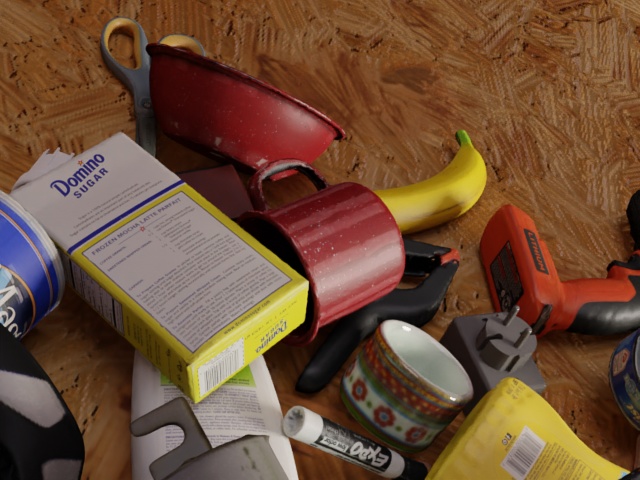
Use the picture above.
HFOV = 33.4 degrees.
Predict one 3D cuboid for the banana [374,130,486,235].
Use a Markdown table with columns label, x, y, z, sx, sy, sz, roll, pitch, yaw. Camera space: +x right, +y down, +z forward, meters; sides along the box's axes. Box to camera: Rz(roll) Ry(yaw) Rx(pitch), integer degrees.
| label | x | y | z | sx | sy | sz | roll | pitch | yaw |
| --- | --- | --- | --- | --- | --- | --- | --- | --- | --- |
| banana | 0.073 | -0.035 | 0.850 | 0.197 | 0.037 | 0.070 | -24 | 45 | -37 |

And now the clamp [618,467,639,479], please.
| label | x | y | z | sx | sy | sz | roll | pitch | yaw |
| --- | --- | --- | --- | --- | --- | --- | --- | --- | --- |
| clamp | 0.164 | 0.227 | 0.596 | 0.164 | 0.036 | 0.210 | 33 | 72 | 4 |

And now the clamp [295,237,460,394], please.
| label | x | y | z | sx | sy | sz | roll | pitch | yaw |
| --- | --- | --- | --- | --- | --- | --- | --- | --- | --- |
| clamp | 0.030 | 0.046 | 0.755 | 0.171 | 0.039 | 0.120 | -9 | 60 | -20 |

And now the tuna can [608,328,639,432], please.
| label | x | y | z | sx | sy | sz | roll | pitch | yaw |
| --- | --- | --- | --- | --- | --- | --- | --- | --- | --- |
| tuna can | 0.246 | 0.097 | 0.740 | 0.086 | 0.034 | 0.086 | 8 | 61 | -14 |

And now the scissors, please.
| label | x | y | z | sx | sy | sz | roll | pitch | yaw |
| --- | --- | --- | --- | --- | --- | --- | --- | --- | --- |
| scissors | -0.122 | -0.109 | 0.853 | 0.096 | 0.016 | 0.202 | -6 | 52 | -26 |

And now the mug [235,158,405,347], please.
| label | x | y | z | sx | sy | sz | roll | pitch | yaw |
| --- | --- | --- | --- | --- | --- | --- | --- | --- | --- |
| mug | -0.005 | 0.001 | 0.697 | 0.081 | 0.093 | 0.117 | -24 | 84 | -32 |

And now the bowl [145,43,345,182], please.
| label | x | y | z | sx | sy | sz | roll | pitch | yaw |
| --- | --- | --- | --- | --- | --- | --- | --- | --- | --- |
| bowl | -0.065 | -0.086 | 0.791 | 0.162 | 0.162 | 0.055 | 23 | 87 | 0 |

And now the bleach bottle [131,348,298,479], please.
| label | x | y | z | sx | sy | sz | roll | pitch | yaw |
| --- | --- | --- | --- | --- | --- | --- | --- | --- | --- |
| bleach bottle | -0.062 | 0.108 | 0.645 | 0.102 | 0.068 | 0.251 | 6 | 45 | -16 |

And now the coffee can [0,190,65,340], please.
| label | x | y | z | sx | sy | sz | roll | pitch | yaw |
| --- | --- | --- | --- | --- | --- | --- | --- | --- | --- |
| coffee can | -0.229 | 0.043 | 0.608 | 0.103 | 0.103 | 0.140 | 31 | 46 | 7 |

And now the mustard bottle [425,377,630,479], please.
| label | x | y | z | sx | sy | sz | roll | pitch | yaw |
| --- | --- | --- | --- | --- | --- | --- | --- | --- | --- |
| mustard bottle | 0.164 | 0.179 | 0.662 | 0.191 | 0.058 | 0.096 | 38 | 58 | 6 |

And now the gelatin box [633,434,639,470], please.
| label | x | y | z | sx | sy | sz | roll | pitch | yaw |
| --- | --- | --- | --- | --- | --- | --- | --- | --- | --- |
| gelatin box | 0.252 | 0.174 | 0.729 | 0.073 | 0.030 | 0.089 | 24 | 44 | 2 |

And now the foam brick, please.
| label | x | y | z | sx | sy | sz | roll | pitch | yaw |
| --- | --- | --- | --- | --- | --- | --- | --- | --- | --- |
| foam brick | -0.092 | -0.014 | 0.751 | 0.078 | 0.053 | 0.051 | -13 | 55 | -29 |

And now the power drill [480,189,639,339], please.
| label | x | y | z | sx | sy | sz | roll | pitch | yaw |
| --- | --- | --- | --- | --- | --- | --- | --- | --- | --- |
| power drill | 0.224 | 0.022 | 0.839 | 0.187 | 0.057 | 0.184 | 6 | 48 | -16 |

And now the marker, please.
| label | x | y | z | sx | sy | sz | roll | pitch | yaw |
| --- | --- | --- | --- | --- | --- | --- | --- | --- | --- |
| marker | 0.026 | 0.129 | 0.652 | 0.121 | 0.020 | 0.020 | 31 | 36 | -37 |

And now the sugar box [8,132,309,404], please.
| label | x | y | z | sx | sy | sz | roll | pitch | yaw |
| --- | --- | --- | --- | --- | --- | --- | --- | --- | --- |
| sugar box | -0.101 | 0.011 | 0.655 | 0.093 | 0.048 | 0.176 | -35 | 57 | -31 |
